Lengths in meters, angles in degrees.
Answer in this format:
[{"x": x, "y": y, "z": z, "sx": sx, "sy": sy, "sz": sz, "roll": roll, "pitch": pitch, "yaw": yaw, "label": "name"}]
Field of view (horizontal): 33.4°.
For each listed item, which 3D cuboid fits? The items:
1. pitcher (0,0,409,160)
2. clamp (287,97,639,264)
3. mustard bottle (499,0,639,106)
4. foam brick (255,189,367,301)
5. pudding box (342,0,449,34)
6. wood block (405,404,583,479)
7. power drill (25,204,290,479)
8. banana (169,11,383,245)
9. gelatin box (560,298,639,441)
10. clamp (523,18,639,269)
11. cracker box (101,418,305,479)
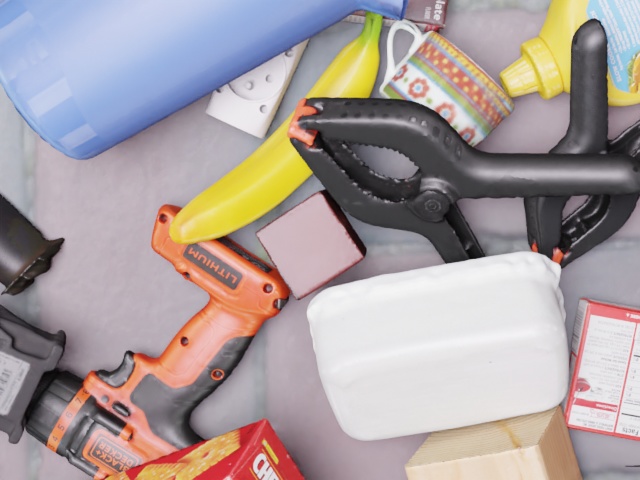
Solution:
[{"x": -0.080, "y": -0.161, "z": 0.639, "sx": 0.243, "sy": 0.149, "sz": 0.145, "roll": -30, "pitch": 132, "yaw": 8, "label": "pitcher"}, {"x": 0.082, "y": -0.037, "z": 0.662, "sx": 0.210, "sy": 0.036, "sz": 0.165, "roll": 31, "pitch": 132, "yaw": -12, "label": "clamp"}, {"x": 0.207, "y": -0.141, "z": 0.694, "sx": 0.191, "sy": 0.058, "sz": 0.096, "roll": -25, "pitch": 107, "yaw": 4, "label": "mustard bottle"}, {"x": -0.005, "y": 0.001, "z": 0.704, "sx": 0.051, "sy": 0.078, "sz": 0.053, "roll": -32, "pitch": 92, "yaw": 5, "label": "foam brick"}, {"x": 0.045, "y": -0.199, "z": 0.707, "sx": 0.090, "sy": 0.039, "sz": 0.113, "roll": 7, "pitch": 94, "yaw": 2, "label": "pudding box"}, {"x": 0.136, "y": 0.223, "z": 0.696, "sx": 0.090, "sy": 0.090, "sz": 0.206, "roll": -15, "pitch": 93, "yaw": 24, "label": "wood block"}, {"x": -0.122, "y": 0.072, "z": 0.727, "sx": 0.184, "sy": 0.057, "sz": 0.188, "roll": 32, "pitch": 97, "yaw": 0, "label": "power drill"}, {"x": -0.022, "y": -0.065, "z": 0.701, "sx": 0.037, "sy": 0.069, "sz": 0.197, "roll": 35, "pitch": 82, "yaw": 34, "label": "banana"}, {"x": 0.206, "y": 0.090, "z": 0.725, "sx": 0.073, "sy": 0.030, "sz": 0.089, "roll": 10, "pitch": 95, "yaw": 0, "label": "gelatin box"}, {"x": 0.175, "y": -0.058, "z": 0.683, "sx": 0.120, "sy": 0.039, "sz": 0.172, "roll": 24, "pitch": 111, "yaw": -21, "label": "clamp"}, {"x": -0.084, "y": 0.223, "z": 0.679, "sx": 0.214, "sy": 0.072, "sz": 0.164, "roll": -25, "pitch": 103, "yaw": 29, "label": "cracker box"}]
